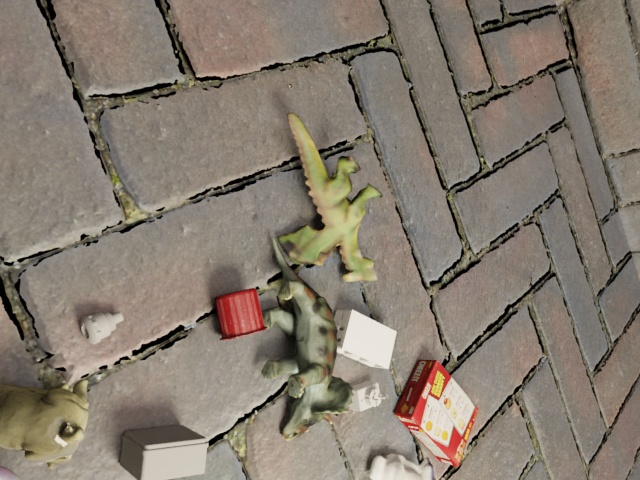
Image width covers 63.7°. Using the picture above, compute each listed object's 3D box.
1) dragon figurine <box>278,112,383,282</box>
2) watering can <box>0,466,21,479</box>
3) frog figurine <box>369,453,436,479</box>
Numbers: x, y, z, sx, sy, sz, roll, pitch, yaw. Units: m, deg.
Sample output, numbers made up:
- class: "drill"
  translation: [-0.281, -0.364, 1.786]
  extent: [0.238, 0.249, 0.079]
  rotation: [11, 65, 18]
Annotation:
- class: "dragon figurine"
  translation: [0.003, -0.057, 1.138]
  extent: [0.405, 0.246, 0.122]
  rotation: [44, -24, -23]
- class: "watering can"
  translation: [-0.548, 0.375, 0.610]
  extent: [0.351, 0.223, 0.103]
  rotation: [-26, 8, -32]
- class: "frog figurine"
  translation: [0.182, 0.558, 1.169]
  extent: [0.159, 0.141, 0.120]
  rotation: [11, -43, -12]
